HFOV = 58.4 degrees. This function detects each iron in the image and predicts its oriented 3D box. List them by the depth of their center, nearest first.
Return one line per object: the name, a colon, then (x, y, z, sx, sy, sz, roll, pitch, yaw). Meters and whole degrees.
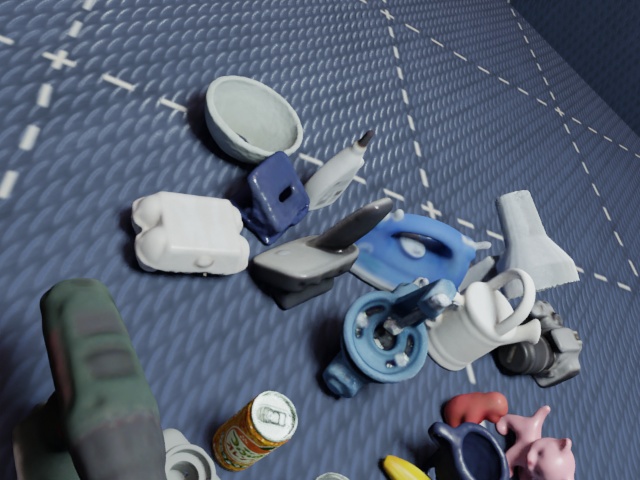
iron: (0.139, 0.007, 0.911, 0.259, 0.141, 0.118, 21, 46, -24)

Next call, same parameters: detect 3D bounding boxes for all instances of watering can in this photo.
watering can: (0.257, 0.115, 0.874, 0.173, 0.193, 0.101, 8, 52, -33)

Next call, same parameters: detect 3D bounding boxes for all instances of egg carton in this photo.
egg carton: (-0.165, -0.004, 0.734, 0.151, 0.069, 0.107, 4, 54, -36)

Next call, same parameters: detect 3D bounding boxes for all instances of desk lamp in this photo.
desk lamp: (0.298, 0.030, 0.963, 0.118, 0.213, 0.203, -4, 59, -40)

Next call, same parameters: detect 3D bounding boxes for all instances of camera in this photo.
camera: (0.370, 0.174, 0.985, 0.137, 0.100, 0.143, 5, 54, -36)

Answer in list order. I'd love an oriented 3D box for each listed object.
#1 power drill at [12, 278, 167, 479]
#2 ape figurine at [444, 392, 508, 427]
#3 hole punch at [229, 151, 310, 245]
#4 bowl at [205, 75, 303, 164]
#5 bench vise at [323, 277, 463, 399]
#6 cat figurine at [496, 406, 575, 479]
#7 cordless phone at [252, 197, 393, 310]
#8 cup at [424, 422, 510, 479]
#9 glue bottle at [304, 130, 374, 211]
power drill: (-0.192, 0.159, 0.472, 0.076, 0.208, 0.229, -3, 58, -39)
ape figurine: (0.230, 0.248, 0.819, 0.076, 0.092, 0.078, 51, 42, 9)
hole punch: (-0.064, -0.064, 0.848, 0.101, 0.091, 0.109, 42, 41, -2)
bowl: (-0.115, -0.178, 0.914, 0.168, 0.074, 0.167, 21, 46, -23)
bench vise: (0.104, 0.091, 0.753, 0.122, 0.219, 0.207, 33, 42, -11)
cat figurine: (0.320, 0.302, 0.827, 0.067, 0.117, 0.128, 28, 43, -17)
cordless phone: (0.007, 0.003, 0.777, 0.148, 0.184, 0.094, -26, 74, -47)
cup: (0.169, 0.286, 0.737, 0.118, 0.094, 0.092, 39, 41, -5)
glue bottle: (0.034, -0.113, 0.904, 0.078, 0.173, 0.037, -19, 69, -46)
